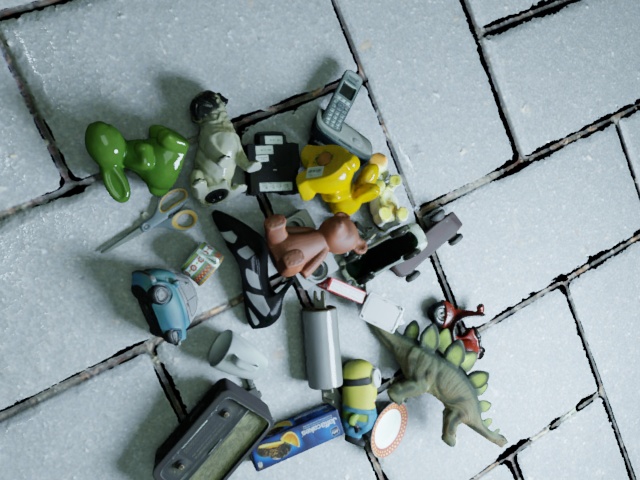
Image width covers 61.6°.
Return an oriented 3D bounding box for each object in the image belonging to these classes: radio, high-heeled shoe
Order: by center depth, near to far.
[{"bbox_3d":[-0.214,0.397,1.064,0.131,0.073,0.229,42,85,-15],"label":"radio"},{"bbox_3d":[-0.163,0.065,1.111,0.249,0.086,0.145,45,106,2],"label":"high-heeled shoe"}]

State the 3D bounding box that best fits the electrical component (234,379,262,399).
[{"bbox_3d":[-0.152,0.335,1.126,0.063,0.021,0.094,-21,97,-18],"label":"electrical component"}]

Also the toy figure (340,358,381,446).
[{"bbox_3d":[0.083,0.352,1.178,0.089,0.082,0.180,11,90,-23],"label":"toy figure"}]

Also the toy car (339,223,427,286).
[{"bbox_3d":[0.138,0.032,1.184,0.202,0.056,0.073,-29,91,9],"label":"toy car"}]

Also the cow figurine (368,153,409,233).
[{"bbox_3d":[0.138,-0.105,1.196,0.068,0.098,0.167,-7,74,-14],"label":"cow figurine"}]

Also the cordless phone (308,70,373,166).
[{"bbox_3d":[0.068,-0.264,1.169,0.146,0.089,0.184,29,77,-17],"label":"cordless phone"}]

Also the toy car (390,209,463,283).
[{"bbox_3d":[0.244,0.011,1.245,0.202,0.053,0.089,-40,92,-11],"label":"toy car"}]

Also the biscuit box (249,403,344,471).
[{"bbox_3d":[-0.053,0.414,1.141,0.203,0.059,0.062,-17,96,-18],"label":"biscuit box"}]

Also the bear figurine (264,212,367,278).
[{"bbox_3d":[-0.003,-0.002,1.054,0.196,0.132,0.120,-20,69,-14],"label":"bear figurine"}]

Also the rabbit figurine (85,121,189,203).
[{"bbox_3d":[-0.357,-0.157,1.005,0.170,0.121,0.159,16,107,-33],"label":"rabbit figurine"}]

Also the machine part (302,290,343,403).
[{"bbox_3d":[0.005,0.228,1.152,0.079,0.079,0.243,-6,93,-19],"label":"machine part"}]

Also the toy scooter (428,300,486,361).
[{"bbox_3d":[0.341,0.218,1.268,0.135,0.075,0.183,-19,93,-13],"label":"toy scooter"}]

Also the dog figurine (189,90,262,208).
[{"bbox_3d":[-0.223,-0.181,1.076,0.172,0.121,0.191,-40,63,22],"label":"dog figurine"}]

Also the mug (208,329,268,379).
[{"bbox_3d":[-0.154,0.240,1.085,0.107,0.110,0.081,33,76,-29],"label":"mug"}]

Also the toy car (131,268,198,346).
[{"bbox_3d":[-0.288,0.118,1.038,0.103,0.109,0.161,-30,110,-34],"label":"toy car"}]

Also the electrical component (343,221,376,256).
[{"bbox_3d":[0.081,-0.003,1.169,0.045,0.102,0.078,37,102,-9],"label":"electrical component"}]

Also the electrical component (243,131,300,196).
[{"bbox_3d":[-0.101,-0.158,1.122,0.115,0.058,0.134,-2,91,-21],"label":"electrical component"}]

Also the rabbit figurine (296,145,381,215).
[{"bbox_3d":[0.046,-0.118,1.129,0.162,0.122,0.173,-11,139,13],"label":"rabbit figurine"}]

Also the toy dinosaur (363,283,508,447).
[{"bbox_3d":[0.242,0.290,1.197,0.471,0.105,0.198,39,92,2],"label":"toy dinosaur"}]
